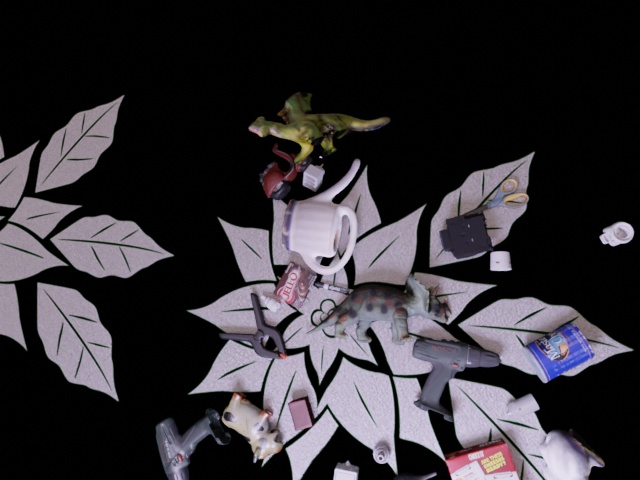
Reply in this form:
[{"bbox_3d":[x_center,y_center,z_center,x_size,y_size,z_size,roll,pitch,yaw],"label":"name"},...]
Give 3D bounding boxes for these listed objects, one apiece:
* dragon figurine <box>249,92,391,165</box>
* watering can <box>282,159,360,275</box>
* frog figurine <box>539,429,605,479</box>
[{"bbox_3d":[-0.015,-0.370,1.557,0.413,0.246,0.119,-22,-26,-19],"label":"dragon figurine"},{"bbox_3d":[0.005,-0.076,1.508,0.224,0.350,0.103,7,-7,12],"label":"watering can"},{"bbox_3d":[0.607,0.565,1.290,0.121,0.158,0.140,29,12,-43],"label":"frog figurine"}]
